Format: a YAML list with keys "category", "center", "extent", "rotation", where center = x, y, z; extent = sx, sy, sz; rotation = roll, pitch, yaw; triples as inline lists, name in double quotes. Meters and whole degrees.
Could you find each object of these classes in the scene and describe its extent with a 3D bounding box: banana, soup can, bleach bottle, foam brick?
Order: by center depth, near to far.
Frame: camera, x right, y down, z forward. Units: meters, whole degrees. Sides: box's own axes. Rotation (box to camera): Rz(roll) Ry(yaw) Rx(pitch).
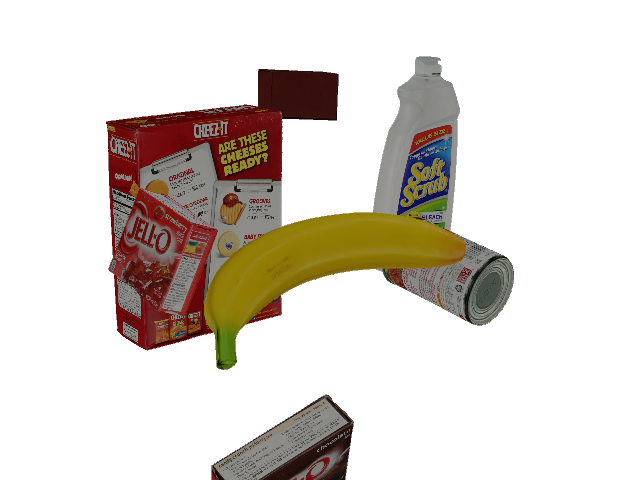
- category: "banana"
  center: [0.001, 0.017, 0.657]
  extent: [0.197, 0.070, 0.037]
  rotation: [-23, -17, -31]
- category: "soup can"
  center: [0.116, 0.027, 0.969]
  extent: [0.102, 0.068, 0.068]
  rotation: [27, 18, 39]
- category: "foam brick"
  center: [-0.025, -0.158, 1.157]
  extent: [0.078, 0.051, 0.053]
  rotation: [0, 11, -18]
- category: "bleach bottle"
  center: [0.111, -0.091, 1.267]
  extent: [0.102, 0.251, 0.068]
  rotation: [-3, 19, -18]

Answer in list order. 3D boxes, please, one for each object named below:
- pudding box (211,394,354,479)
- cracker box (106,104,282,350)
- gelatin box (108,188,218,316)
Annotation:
- category: "pudding box"
  center: [-0.030, 0.180, 0.823]
  extent: [0.113, 0.090, 0.039]
  rotation: [-30, 57, -28]
- category: "cracker box"
  center: [-0.120, -0.017, 1.043]
  extent: [0.163, 0.214, 0.072]
  rotation: [-12, 20, -37]
- category: "gelatin box"
  center: [-0.125, 0.008, 0.834]
  extent: [0.030, 0.073, 0.089]
  rotation: [15, 11, -42]
